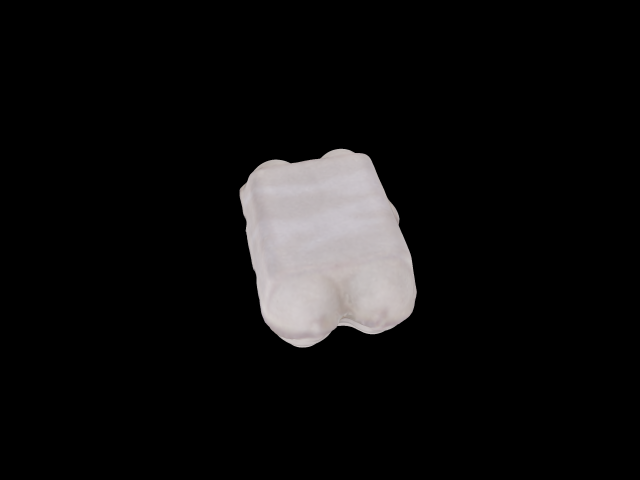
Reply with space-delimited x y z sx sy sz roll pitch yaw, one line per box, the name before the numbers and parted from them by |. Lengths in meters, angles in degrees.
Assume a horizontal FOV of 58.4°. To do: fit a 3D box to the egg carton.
egg carton | 0.004 0.001 0.400 0.107 0.069 0.150 -11 51 -9
